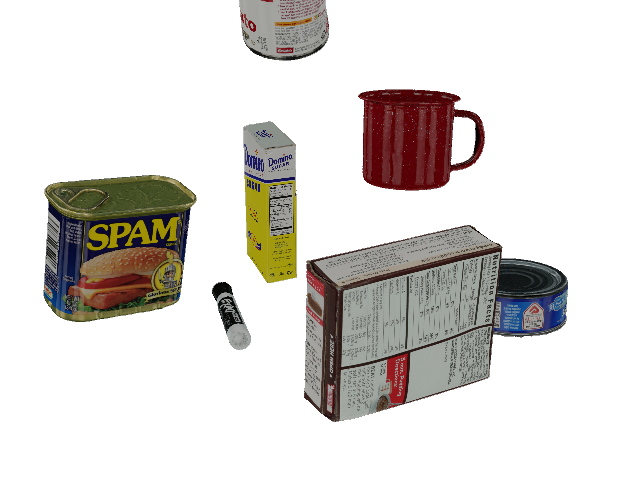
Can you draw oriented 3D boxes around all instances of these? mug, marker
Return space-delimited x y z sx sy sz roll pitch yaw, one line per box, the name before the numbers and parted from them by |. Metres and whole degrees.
mug | 0.092 -0.093 0.984 0.117 0.081 0.093 2 15 3
marker | -0.081 0.065 0.953 0.020 0.020 0.121 0 18 -13

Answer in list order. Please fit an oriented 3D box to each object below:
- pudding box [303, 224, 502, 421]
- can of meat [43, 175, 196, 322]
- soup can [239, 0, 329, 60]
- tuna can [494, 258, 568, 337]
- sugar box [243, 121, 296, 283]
pudding box | 0.047 0.046 0.609 0.113 0.090 0.039 -13 28 -28
can of meat | -0.143 0.005 0.753 0.101 0.084 0.058 -7 28 -35
soup can | -0.027 -0.191 0.773 0.068 0.068 0.102 -1 -45 1
tuna can | 0.149 0.043 0.830 0.086 0.034 0.086 0 19 0
sugar box | -0.062 -0.047 1.301 0.048 0.176 0.093 -11 26 -17
